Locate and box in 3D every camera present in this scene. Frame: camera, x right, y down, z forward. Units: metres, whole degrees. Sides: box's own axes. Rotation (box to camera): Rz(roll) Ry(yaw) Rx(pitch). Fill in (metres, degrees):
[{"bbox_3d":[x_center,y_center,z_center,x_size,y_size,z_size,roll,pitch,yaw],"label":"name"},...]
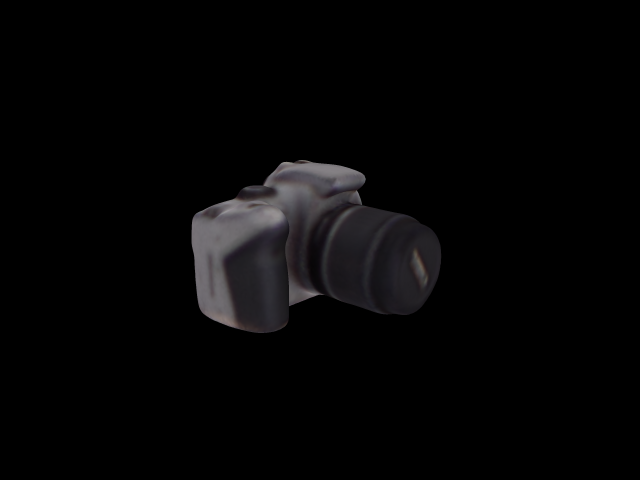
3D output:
[{"bbox_3d":[0.004,0.001,0.400,0.136,0.101,0.144,14,22,40],"label":"camera"}]
